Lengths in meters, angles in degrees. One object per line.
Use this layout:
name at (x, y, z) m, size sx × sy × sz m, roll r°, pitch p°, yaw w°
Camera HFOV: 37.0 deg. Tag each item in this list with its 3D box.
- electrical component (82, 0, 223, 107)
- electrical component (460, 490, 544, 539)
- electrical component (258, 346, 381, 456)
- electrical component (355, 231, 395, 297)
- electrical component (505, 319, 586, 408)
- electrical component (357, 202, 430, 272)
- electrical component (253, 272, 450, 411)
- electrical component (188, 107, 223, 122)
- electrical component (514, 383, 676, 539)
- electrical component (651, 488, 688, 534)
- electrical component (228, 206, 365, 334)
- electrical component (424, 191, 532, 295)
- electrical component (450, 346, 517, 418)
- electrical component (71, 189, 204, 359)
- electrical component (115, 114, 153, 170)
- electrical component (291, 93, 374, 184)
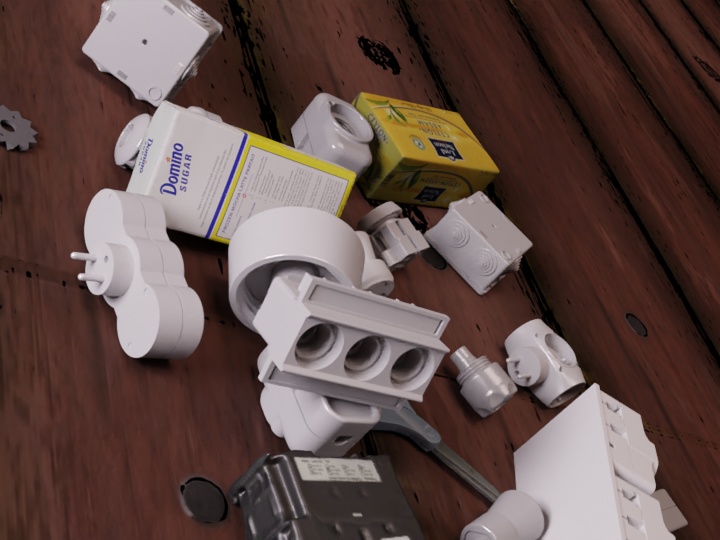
electrical component at (-0.184, -0.204, 0.951) m, size 0.100 × 0.099 × 0.048 m, roll 37°, pitch 18°, yaw -9°
electrical component at (0.107, 0.201, 0.829) m, size 0.065 × 0.044 × 0.044 m, roll -17°, pitch 64°, yaw -50°
electrical component at (-0.034, 0.089, 0.790) m, size 0.054 × 0.059 × 0.095 m, roll 10°, pitch 43°, yaw -42°
electrical component at (0.000, 0.000, 0.955) m, size 0.045 × 0.045 × 0.055 m, roll 1°, pitch 50°, yaw -48°
electrical component at (0.169, 0.091, 1.033) m, size 0.079 × 0.044 × 0.077 m, roll -2°, pitch 52°, yaw -49°
electrical component at (0.029, -0.031, 1.028) m, size 0.055 × 0.048 × 0.066 m, roll 57°, pitch 33°, yaw 9°
electrical component at (-0.008, 0.047, 0.746) m, size 0.121 × 0.078 × 0.063 m, roll 17°, pitch 17°, yaw -36°
electrical component at (-0.134, -0.123, 0.969) m, size 0.061 × 0.035 × 0.035 m, roll 17°, pitch 39°, yaw -40°
electrical component at (0.185, 0.197, 0.858) m, size 0.060 × 0.105 × 0.186 m, roll 31°, pitch 32°, yaw -17°
electrical component at (0.235, 0.212, 0.954) m, size 0.083 × 0.047 × 0.075 m, roll 0°, pitch 51°, yaw -49°
electrical component at (-0.050, 0.011, 0.829) m, size 0.108 × 0.108 × 0.060 m, roll 27°, pitch 40°, yaw -24°
electrical component at (0.127, -0.031, 1.136) m, size 0.099 × 0.048 × 0.100 m, roll 46°, pitch 31°, yaw 7°
electrical component at (0.106, 0.096, 0.957) m, size 0.062 × 0.043 × 0.043 m, roll 50°, pitch 31°, yaw 16°
electrical component at (-0.168, 0.001, 0.755) m, size 0.074 × 0.052 × 0.138 m, roll 7°, pitch 46°, yaw -44°
electrical component at (-0.167, -0.095, 0.887) m, size 0.062 × 0.048 × 0.048 m, roll 31°, pitch 32°, yaw -31°
electrical component at (-0.026, -0.128, 1.072) m, size 0.054 × 0.059 × 0.095 m, roll 20°, pitch 37°, yaw -32°
